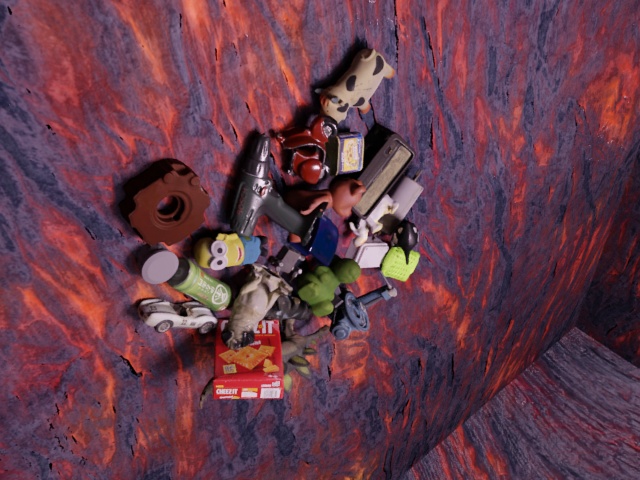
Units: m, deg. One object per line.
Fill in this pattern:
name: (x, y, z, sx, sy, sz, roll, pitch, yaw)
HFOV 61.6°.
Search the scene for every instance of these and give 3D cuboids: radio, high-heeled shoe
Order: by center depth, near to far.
radio: (0.136, -0.178, 1.401, 0.229, 0.073, 0.131, -53, 140, 2)
high-heeled shoe: (0.246, -0.037, 1.547, 0.086, 0.249, 0.145, -3, 121, 7)

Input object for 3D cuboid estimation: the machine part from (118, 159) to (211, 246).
machine part: (-0.307, -0.070, 1.078, 0.179, 0.056, 0.179, -25, 136, -27)

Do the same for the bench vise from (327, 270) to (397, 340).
bench vise: (0.118, 0.187, 1.555, 0.241, 0.128, 0.223, -31, -174, 22)

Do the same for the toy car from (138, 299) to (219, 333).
toy car: (-0.322, 0.173, 1.239, 0.201, 0.074, 0.056, 11, 112, -47)

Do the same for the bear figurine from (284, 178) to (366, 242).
bear figurine: (0.015, -0.078, 1.291, 0.196, 0.120, 0.131, -7, 107, -5)

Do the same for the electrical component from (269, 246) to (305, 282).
electrical component: (-0.084, 0.062, 1.403, 0.078, 0.045, 0.102, -51, 141, 3)

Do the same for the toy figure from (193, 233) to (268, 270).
toy figure: (-0.204, 0.025, 1.231, 0.180, 0.089, 0.082, -12, 86, -49)

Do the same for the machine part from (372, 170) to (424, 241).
machine part: (0.219, -0.100, 1.542, 0.079, 0.079, 0.243, 24, 102, -50)

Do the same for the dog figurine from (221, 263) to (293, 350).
dog figurine: (-0.170, 0.163, 1.312, 0.190, 0.121, 0.172, -55, 177, 7)

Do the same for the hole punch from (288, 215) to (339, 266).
hole punch: (-0.003, -0.004, 1.398, 0.116, 0.092, 0.142, -53, 137, -3)

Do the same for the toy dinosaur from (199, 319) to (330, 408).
toy dinosaur: (-0.139, 0.316, 1.430, 0.471, 0.199, 0.105, -16, 127, -37)

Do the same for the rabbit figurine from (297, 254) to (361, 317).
rabbit figurine: (0.035, 0.105, 1.451, 0.170, 0.159, 0.121, -28, 115, 13)

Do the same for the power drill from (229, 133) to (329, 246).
power drill: (-0.088, -0.092, 1.178, 0.207, 0.086, 0.232, 24, 108, -10)

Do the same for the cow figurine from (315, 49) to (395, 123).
cow figurine: (0.070, -0.340, 1.205, 0.195, 0.086, 0.127, -52, 147, 6)

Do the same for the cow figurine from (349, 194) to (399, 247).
cow figurine: (0.132, -0.064, 1.482, 0.167, 0.098, 0.068, -47, 173, 7)

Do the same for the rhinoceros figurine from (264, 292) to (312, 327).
rhinoceros figurine: (-0.097, 0.184, 1.472, 0.190, 0.073, 0.112, 9, 124, -49)

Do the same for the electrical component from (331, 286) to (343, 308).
electrical component: (0.023, 0.155, 1.519, 0.075, 0.119, 0.047, -41, 142, -16)

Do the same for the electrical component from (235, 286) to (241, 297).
electrical component: (-0.185, 0.147, 1.391, 0.063, 0.021, 0.093, -30, 136, -24)

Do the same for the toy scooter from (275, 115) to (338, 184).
toy scooter: (-0.038, -0.201, 1.215, 0.135, 0.075, 0.183, -5, 138, -16)
